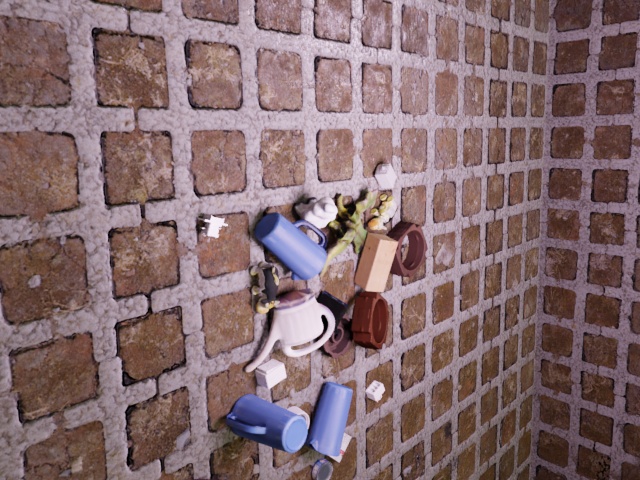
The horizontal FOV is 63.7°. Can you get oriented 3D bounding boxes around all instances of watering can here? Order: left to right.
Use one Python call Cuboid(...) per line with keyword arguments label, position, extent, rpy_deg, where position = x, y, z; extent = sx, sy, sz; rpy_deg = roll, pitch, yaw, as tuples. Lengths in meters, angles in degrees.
Cuboid(label="watering can", position=(-0.108, 0.292, 1.716), extent=(0.350, 0.223, 0.104), rpy_deg=(-18, 10, -25))

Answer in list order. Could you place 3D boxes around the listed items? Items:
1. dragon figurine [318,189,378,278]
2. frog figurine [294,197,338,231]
Cuboid(label="dragon figurine", position=(0.117, -0.020, 1.915), extent=(0.122, 0.414, 0.239), rpy_deg=(13, -16, 37))
Cuboid(label="frog figurine", position=(0.005, -0.088, 1.744), extent=(0.160, 0.122, 0.137), rpy_deg=(11, 7, 44))
